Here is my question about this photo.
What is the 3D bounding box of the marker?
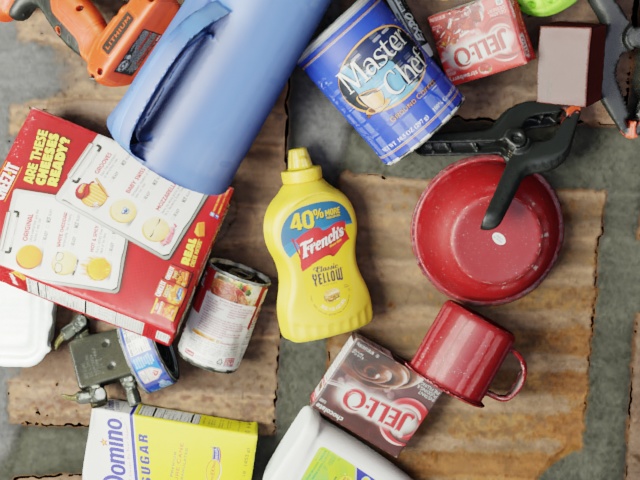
[{"bbox_3d":[0.092,-0.210,1.070,0.020,0.020,0.121,-30,99,4],"label":"marker"}]

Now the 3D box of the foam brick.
[{"bbox_3d":[0.246,-0.174,1.047,0.053,0.051,0.078,11,111,29],"label":"foam brick"}]

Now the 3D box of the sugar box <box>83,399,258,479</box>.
[{"bbox_3d":[-0.158,0.229,1.132,0.176,0.048,0.093,8,100,-4],"label":"sugar box"}]

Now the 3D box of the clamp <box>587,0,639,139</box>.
[{"bbox_3d":[0.307,-0.209,1.065,0.164,0.036,0.210,9,104,7],"label":"clamp"}]

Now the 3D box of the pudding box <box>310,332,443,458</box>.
[{"bbox_3d":[0.059,0.162,1.126,0.113,0.039,0.090,32,98,-6],"label":"pudding box"}]

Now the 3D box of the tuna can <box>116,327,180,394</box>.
[{"bbox_3d":[-0.175,0.112,1.090,0.034,0.086,0.086,-22,100,1],"label":"tuna can"}]

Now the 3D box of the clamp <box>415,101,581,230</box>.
[{"bbox_3d":[0.193,-0.081,1.057,0.171,0.039,0.120,-23,70,-10],"label":"clamp"}]

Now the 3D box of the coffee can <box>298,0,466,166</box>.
[{"bbox_3d":[0.058,-0.157,1.037,0.103,0.103,0.140,-41,98,6],"label":"coffee can"}]

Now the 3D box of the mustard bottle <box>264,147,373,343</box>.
[{"bbox_3d":[-0.007,0.001,1.083,0.096,0.058,0.191,-13,99,-20],"label":"mustard bottle"}]

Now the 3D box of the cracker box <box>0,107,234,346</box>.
[{"bbox_3d":[-0.213,-0.011,1.043,0.213,0.072,0.164,21,67,-4],"label":"cracker box"}]

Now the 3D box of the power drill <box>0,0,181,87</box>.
[{"bbox_3d":[-0.221,-0.250,1.010,0.188,0.057,0.185,42,107,16],"label":"power drill"}]

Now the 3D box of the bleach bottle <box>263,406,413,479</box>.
[{"bbox_3d":[0.069,0.280,1.137,0.250,0.068,0.102,30,99,-8],"label":"bleach bottle"}]

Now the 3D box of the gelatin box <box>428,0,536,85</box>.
[{"bbox_3d":[0.158,-0.198,1.047,0.089,0.030,0.073,-11,103,36],"label":"gelatin box"}]

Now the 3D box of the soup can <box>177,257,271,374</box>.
[{"bbox_3d":[-0.099,0.077,1.094,0.068,0.068,0.102,20,100,-5],"label":"soup can"}]

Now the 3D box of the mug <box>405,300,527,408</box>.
[{"bbox_3d":[0.157,0.120,1.094,0.117,0.093,0.081,29,94,5],"label":"mug"}]

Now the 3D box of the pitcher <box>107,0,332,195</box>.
[{"bbox_3d":[-0.089,-0.170,0.977,0.144,0.149,0.243,24,112,-25],"label":"pitcher"}]

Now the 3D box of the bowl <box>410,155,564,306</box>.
[{"bbox_3d":[0.176,-0.005,1.090,0.162,0.055,0.162,0,100,-1],"label":"bowl"}]
